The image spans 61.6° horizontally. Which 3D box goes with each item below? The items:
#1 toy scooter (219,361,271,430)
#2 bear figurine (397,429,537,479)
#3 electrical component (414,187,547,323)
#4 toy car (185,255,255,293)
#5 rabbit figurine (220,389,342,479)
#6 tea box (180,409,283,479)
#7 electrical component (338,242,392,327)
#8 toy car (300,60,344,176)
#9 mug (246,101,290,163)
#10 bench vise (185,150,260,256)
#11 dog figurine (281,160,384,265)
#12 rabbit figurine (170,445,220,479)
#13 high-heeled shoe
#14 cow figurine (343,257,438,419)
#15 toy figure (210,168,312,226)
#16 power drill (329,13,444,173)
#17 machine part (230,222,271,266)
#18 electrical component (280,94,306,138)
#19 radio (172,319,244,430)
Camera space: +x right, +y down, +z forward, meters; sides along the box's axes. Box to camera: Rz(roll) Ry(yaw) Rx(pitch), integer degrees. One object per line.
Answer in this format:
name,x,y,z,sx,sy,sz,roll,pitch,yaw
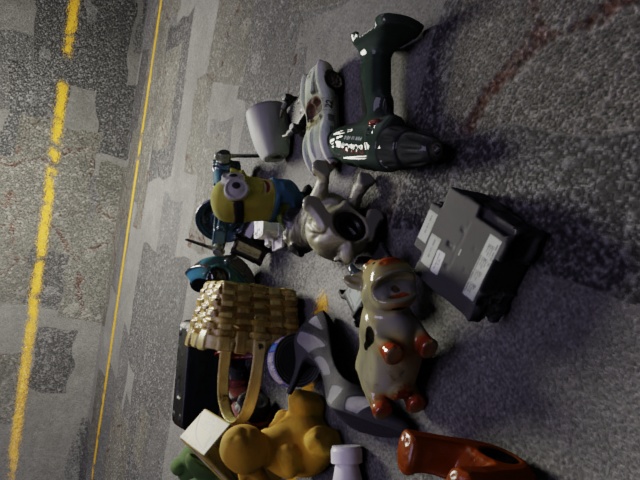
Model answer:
toy scooter,-0.153,0.335,1.040,0.184,0.075,0.135,38,117,59
bear figurine,0.135,0.297,0.515,0.120,0.132,0.195,18,93,67
electrical component,0.165,0.009,0.592,0.134,0.058,0.114,50,124,52
toy car,-0.189,0.084,1.116,0.109,0.161,0.103,-21,31,51
rabbit figurine,-0.078,0.313,0.824,0.162,0.173,0.122,-56,43,31
tea box,-0.151,0.379,0.926,0.098,0.169,0.068,5,45,50
electrical component,0.076,0.057,0.739,0.119,0.048,0.075,-63,36,29
toy car,0.002,-0.206,0.912,0.073,0.056,0.201,-26,61,55
mug,-0.106,-0.206,1.073,0.109,0.081,0.107,-28,69,48
bench vise,-0.205,-0.066,1.151,0.241,0.129,0.223,-94,20,-52
dog figurine,0.002,-0.003,0.825,0.190,0.121,0.172,125,161,-48
rabbit figurine,-0.202,0.448,1.049,0.170,0.159,0.121,2,75,45
high-heeled shoe,0.048,0.183,0.769,0.249,0.086,0.145,8,59,42
cow figurine,0.083,0.106,0.653,0.127,0.085,0.194,-126,30,-53
toy figure,-0.098,-0.066,0.931,0.082,0.180,0.089,41,122,57
power drill,0.096,-0.195,0.743,0.232,0.086,0.207,2,93,62
machine part,-0.125,-0.021,1.081,0.039,0.084,0.138,-63,-6,-84
electrical component,-0.041,-0.235,1.002,0.078,0.045,0.102,-44,48,49
radio,-0.232,0.280,1.128,0.073,0.131,0.229,-12,74,56
